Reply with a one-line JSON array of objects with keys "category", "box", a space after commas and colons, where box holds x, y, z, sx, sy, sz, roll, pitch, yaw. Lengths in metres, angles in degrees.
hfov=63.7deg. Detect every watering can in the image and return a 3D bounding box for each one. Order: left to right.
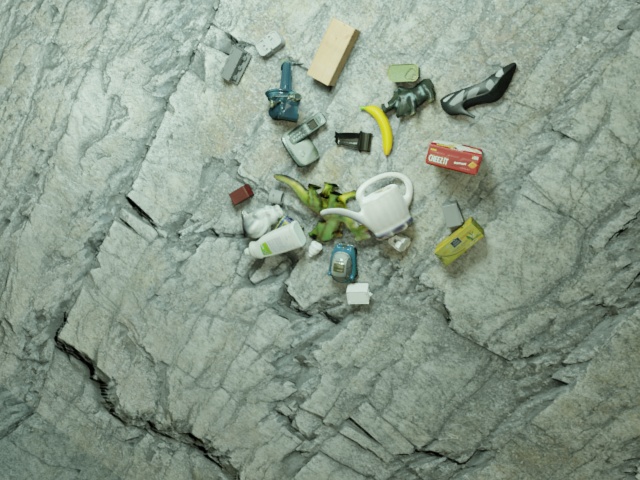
[{"category": "watering can", "box": [0.189, -0.097, 1.814, 0.349, 0.104, 0.223, -28, 100, -10]}]

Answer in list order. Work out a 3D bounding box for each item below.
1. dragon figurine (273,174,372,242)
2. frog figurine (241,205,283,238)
[{"category": "dragon figurine", "box": [0.006, -0.097, 1.924, 0.411, 0.124, 0.238, 17, 116, 16]}, {"category": "frog figurine", "box": [-0.218, -0.071, 1.991, 0.159, 0.126, 0.134, -5, 136, 10]}]
